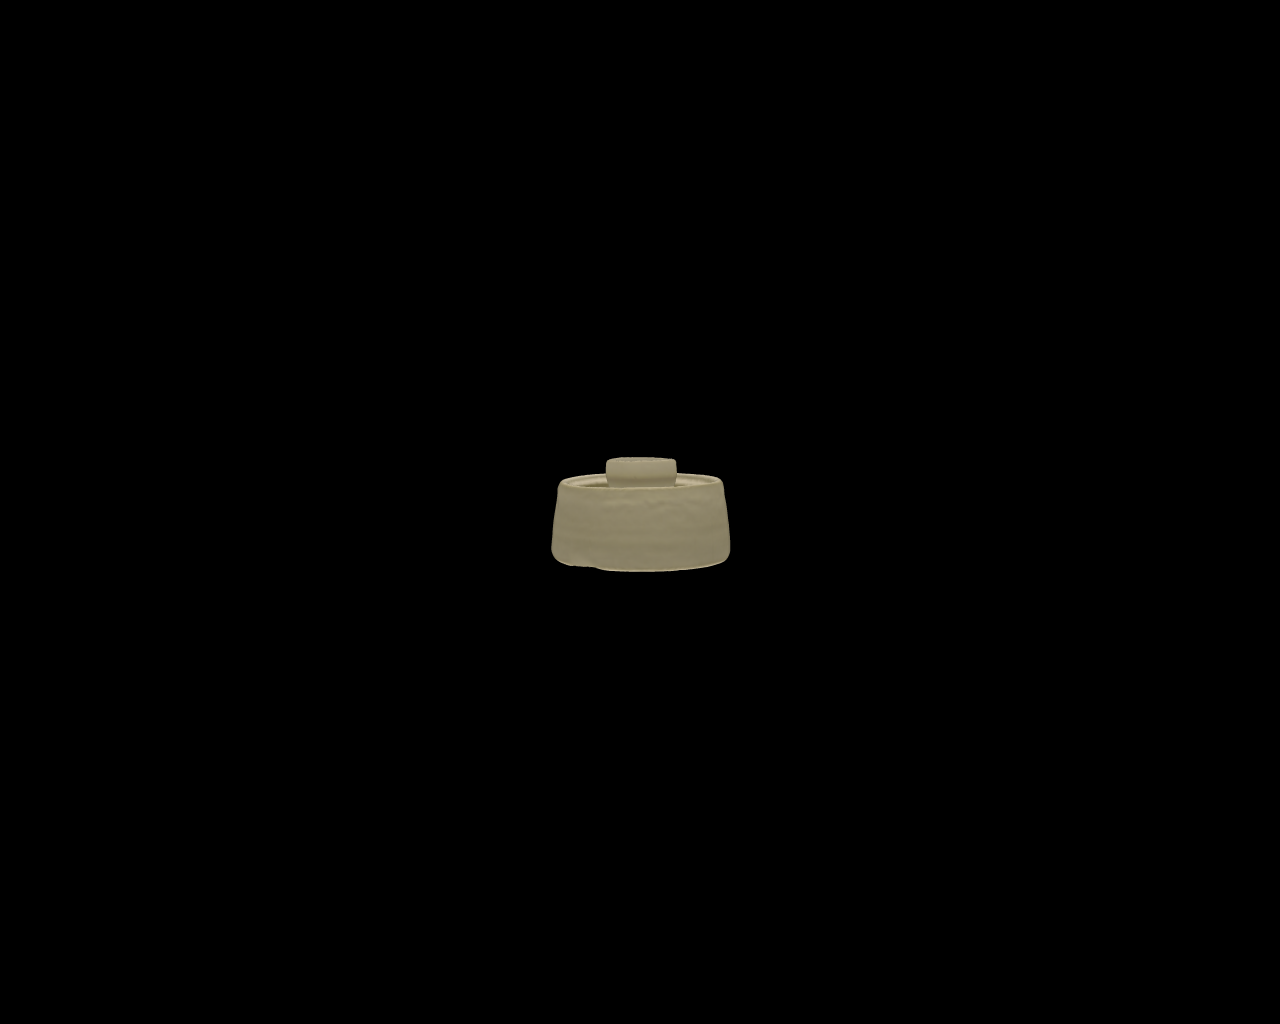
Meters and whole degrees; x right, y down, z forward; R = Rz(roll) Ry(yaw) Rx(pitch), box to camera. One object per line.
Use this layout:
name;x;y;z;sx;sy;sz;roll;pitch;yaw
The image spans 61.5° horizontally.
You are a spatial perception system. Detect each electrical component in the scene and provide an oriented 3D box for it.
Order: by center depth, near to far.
electrical component;0.001;-0.003;0.650;0.108;0.060;0.108;0;7;0
